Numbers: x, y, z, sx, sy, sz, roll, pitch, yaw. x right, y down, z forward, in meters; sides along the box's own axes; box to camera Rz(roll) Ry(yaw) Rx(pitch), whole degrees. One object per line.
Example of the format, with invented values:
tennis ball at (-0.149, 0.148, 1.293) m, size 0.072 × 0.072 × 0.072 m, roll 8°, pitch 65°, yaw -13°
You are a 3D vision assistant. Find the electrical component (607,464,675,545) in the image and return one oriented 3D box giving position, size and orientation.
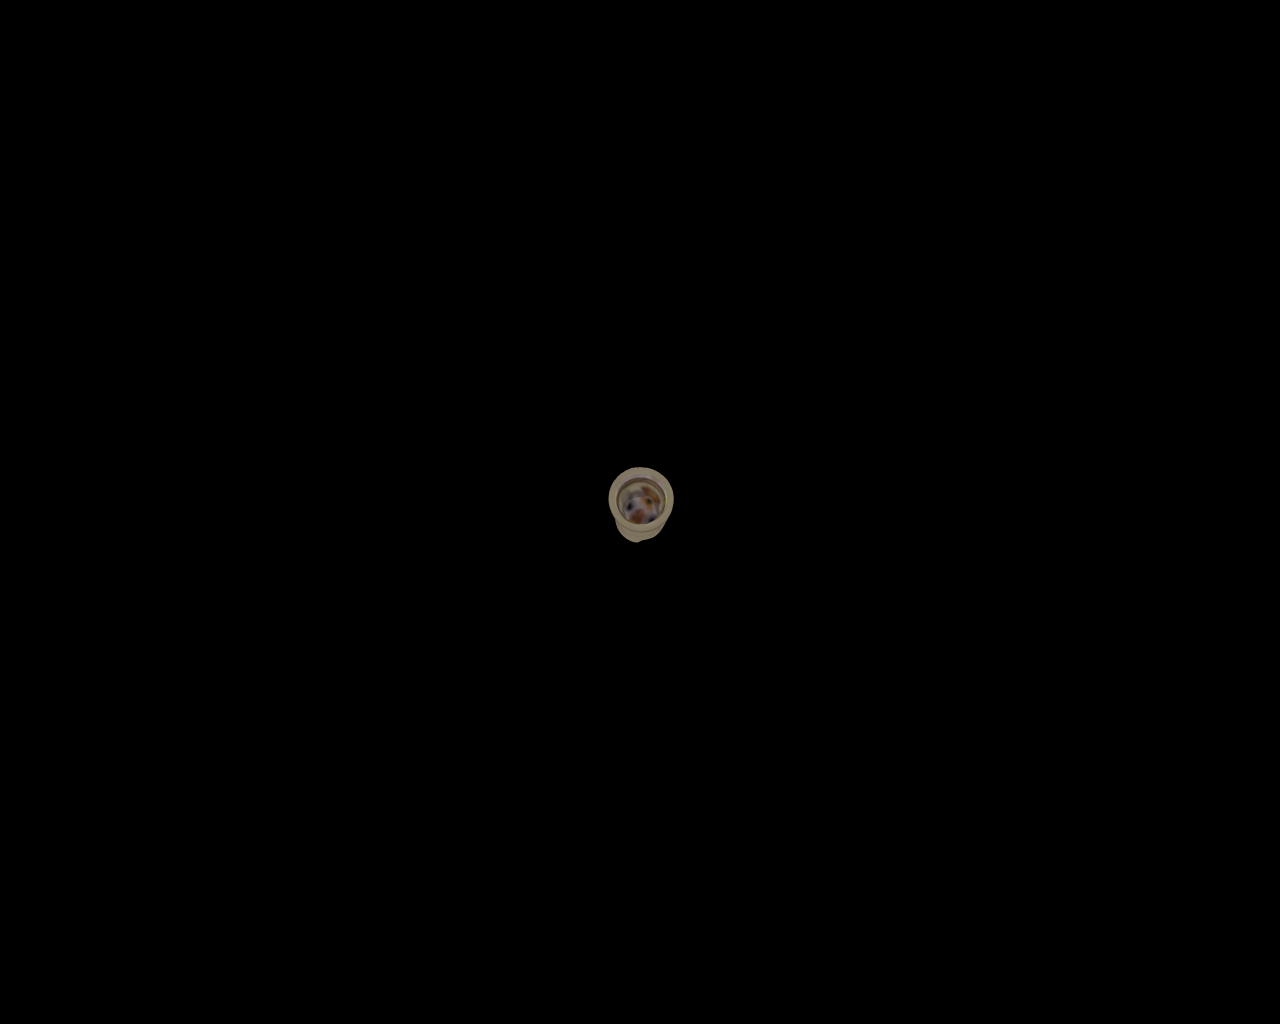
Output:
electrical component at (0.001, -0.003, 0.650) m, size 0.040 × 0.040 × 0.046 m, roll 0°, pitch -18°, yaw 0°
